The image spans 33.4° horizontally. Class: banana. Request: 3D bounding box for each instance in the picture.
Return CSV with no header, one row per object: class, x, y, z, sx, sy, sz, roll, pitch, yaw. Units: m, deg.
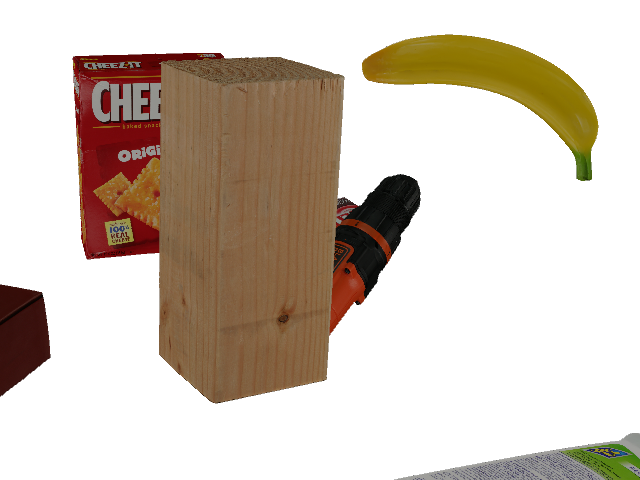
banana,0.131,-0.114,0.796,0.197,0.069,0.037,24,-1,-6

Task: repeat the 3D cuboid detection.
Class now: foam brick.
foam brick,-0.228,0.070,0.718,0.053,0.051,0.078,9,28,24

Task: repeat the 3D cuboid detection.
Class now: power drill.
power drill,-0.027,-0.008,0.919,0.188,0.184,0.057,19,-34,32

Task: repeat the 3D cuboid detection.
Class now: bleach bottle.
bleach bottle,0.156,0.162,0.626,0.250,0.068,0.103,-7,20,-23

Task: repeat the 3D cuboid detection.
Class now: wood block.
wood block,-0.049,-0.011,0.702,0.090,0.206,0.090,-8,21,-31

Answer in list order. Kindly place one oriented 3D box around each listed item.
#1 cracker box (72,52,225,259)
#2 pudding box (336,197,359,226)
cracker box,-0.183,-0.092,1.170,0.164,0.214,0.072,-5,26,-17
pudding box,0.008,-0.008,1.249,0.113,0.039,0.090,-18,31,-27
